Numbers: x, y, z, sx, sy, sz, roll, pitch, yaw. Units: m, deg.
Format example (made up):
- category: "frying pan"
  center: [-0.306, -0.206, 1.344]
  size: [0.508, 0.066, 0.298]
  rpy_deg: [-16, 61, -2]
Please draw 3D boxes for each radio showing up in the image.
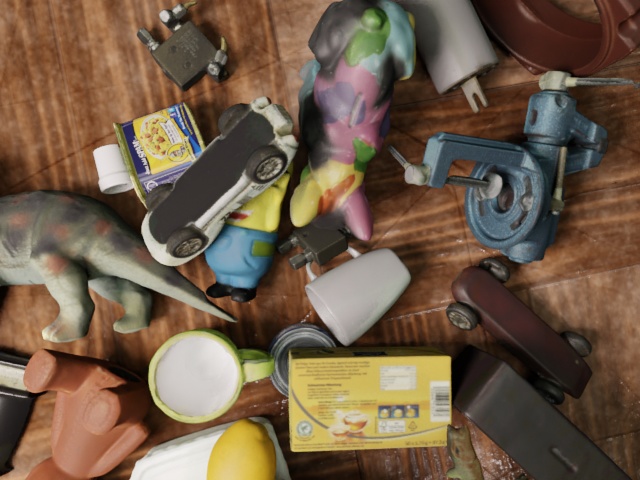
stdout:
- category: "radio"
  center: [0.239, 0.221, 0.600]
  size: [0.229, 0.131, 0.073]
  rpy_deg: [44, 86, -4]

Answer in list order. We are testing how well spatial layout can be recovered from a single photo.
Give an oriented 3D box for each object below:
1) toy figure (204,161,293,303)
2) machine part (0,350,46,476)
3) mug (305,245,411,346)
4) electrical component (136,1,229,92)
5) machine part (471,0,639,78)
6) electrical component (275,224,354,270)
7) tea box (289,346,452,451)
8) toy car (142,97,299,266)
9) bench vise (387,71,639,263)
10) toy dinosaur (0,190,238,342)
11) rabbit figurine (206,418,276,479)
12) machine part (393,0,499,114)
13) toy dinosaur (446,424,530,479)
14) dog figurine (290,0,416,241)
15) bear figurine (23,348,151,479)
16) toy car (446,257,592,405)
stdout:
- category: "toy figure"
  center: [-0.082, -0.024, 0.601]
  size: [0.082, 0.089, 0.180]
  rpy_deg: [10, 97, -5]
- category: "machine part"
  center: [-0.356, 0.192, 0.592]
  size: [0.084, 0.039, 0.138]
  rpy_deg: [13, 86, -14]
- category: "mug"
  center: [0.042, 0.049, 0.618]
  size: [0.107, 0.080, 0.110]
  rpy_deg: [-31, 66, -13]
- category: "electrical component"
  center: [-0.151, -0.219, 0.614]
  size: [0.078, 0.045, 0.102]
  rpy_deg: [-36, 93, -6]
- category: "machine part"
  center: [0.253, -0.272, 0.575]
  size: [0.087, 0.201, 0.201]
  rpy_deg: [-45, 94, -2]
- category: "electrical component"
  center: [-0.001, -0.002, 0.618]
  size: [0.094, 0.063, 0.021]
  rpy_deg: [-30, 131, -13]
- category: "tea box"
  center: [0.051, 0.167, 0.578]
  size: [0.170, 0.068, 0.098]
  rpy_deg: [2, 87, -4]
- category: "toy car"
  center: [-0.102, -0.055, 0.532]
  size: [0.202, 0.056, 0.073]
  rpy_deg: [-41, 65, 17]
- category: "bench vise"
  center: [0.205, -0.084, 0.593]
  size: [0.240, 0.129, 0.223]
  rpy_deg: [3, 113, -24]
- category: "toy dinosaur"
  center: [-0.295, 0.009, 0.566]
  size: [0.405, 0.131, 0.192]
  rpy_deg: [-2, 90, -11]
- category: "rabbit figurine"
  center: [-0.059, 0.269, 0.534]
  size: [0.162, 0.122, 0.173]
  rpy_deg: [-32, 79, 4]
- category: "machine part"
  center: [0.138, -0.262, 0.625]
  size: [0.079, 0.079, 0.243]
  rpy_deg: [-26, 92, -5]
- category: "toy dinosaur"
  center: [0.169, 0.412, 0.583]
  size: [0.199, 0.105, 0.470]
  rpy_deg: [-12, 102, 5]
- category: "dog figurine"
  center: [0.029, -0.113, 0.560]
  size: [0.108, 0.191, 0.219]
  rpy_deg: [11, 66, -12]
- category: "bear figurine"
  center: [-0.265, 0.223, 0.558]
  size: [0.120, 0.132, 0.196]
  rpy_deg: [28, 81, 17]
- category: "toy car"
  center: [0.238, 0.109, 0.641]
  size: [0.202, 0.053, 0.089]
  rpy_deg: [41, 66, -4]
